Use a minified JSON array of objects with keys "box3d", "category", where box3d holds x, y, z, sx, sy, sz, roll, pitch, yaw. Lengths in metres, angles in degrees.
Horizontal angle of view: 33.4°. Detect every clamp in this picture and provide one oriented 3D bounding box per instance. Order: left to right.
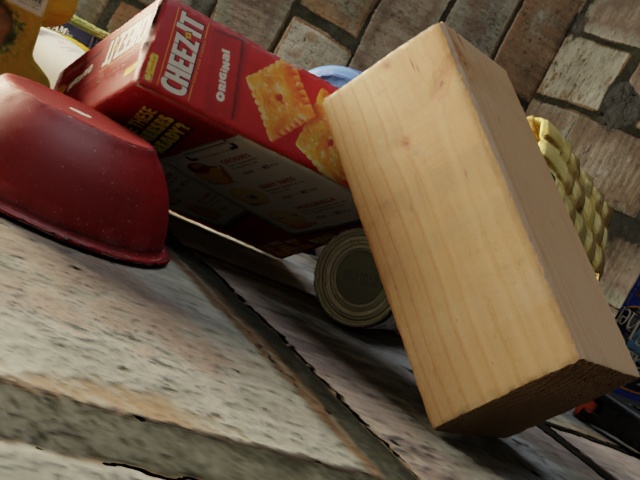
[{"box3d":[0.296,0.170,0.812,0.210,0.036,0.164,25,7,-4],"category":"clamp"}]

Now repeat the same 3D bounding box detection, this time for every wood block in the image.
[{"box3d":[0.086,-0.003,0.598,0.090,0.090,0.206,18,47,-53],"category":"wood block"}]

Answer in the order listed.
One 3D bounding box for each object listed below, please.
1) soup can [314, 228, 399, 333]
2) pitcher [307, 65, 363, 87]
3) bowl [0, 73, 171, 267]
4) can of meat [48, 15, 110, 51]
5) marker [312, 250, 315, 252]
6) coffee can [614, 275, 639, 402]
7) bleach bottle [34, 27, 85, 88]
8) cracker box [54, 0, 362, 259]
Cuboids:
[{"box3d":[0.047,0.030,0.730,0.069,0.068,0.102,31,8,27],"category":"soup can"},{"box3d":[0.051,-0.111,1.084,0.145,0.149,0.242,35,10,13],"category":"pitcher"},{"box3d":[-0.144,-0.047,0.591,0.162,0.055,0.162,28,6,-3],"category":"bowl"},{"box3d":[-0.259,-0.182,1.037,0.102,0.084,0.057,28,6,-1],"category":"can of meat"},{"box3d":[-0.006,0.001,0.947,0.020,0.020,0.121,31,7,24],"category":"marker"},{"box3d":[0.297,0.097,0.922,0.103,0.140,0.103,28,7,-4],"category":"coffee can"},{"box3d":[-0.145,-0.085,0.864,0.251,0.068,0.102,32,10,15],"category":"bleach bottle"},{"box3d":[-0.058,-0.066,0.719,0.213,0.072,0.164,25,-23,-30],"category":"cracker box"}]
